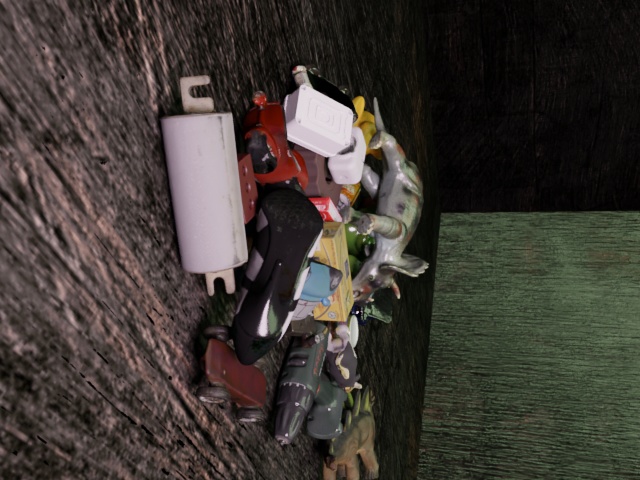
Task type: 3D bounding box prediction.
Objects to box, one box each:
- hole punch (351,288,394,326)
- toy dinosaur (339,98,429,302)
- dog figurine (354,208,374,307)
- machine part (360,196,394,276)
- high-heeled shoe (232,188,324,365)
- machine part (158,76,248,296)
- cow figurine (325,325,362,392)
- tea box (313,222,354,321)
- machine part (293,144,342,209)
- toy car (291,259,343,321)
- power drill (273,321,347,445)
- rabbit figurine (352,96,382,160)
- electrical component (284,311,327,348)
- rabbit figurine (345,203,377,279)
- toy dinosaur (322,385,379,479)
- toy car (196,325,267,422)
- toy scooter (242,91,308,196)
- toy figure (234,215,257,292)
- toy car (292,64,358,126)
[{"bbox_3d":[0.117,0.152,1.363,0.115,0.092,0.142,30,61,-37],"label":"hole punch"},{"bbox_3d":[0.143,-0.075,1.055,0.192,0.131,0.405,28,68,-34],"label":"toy dinosaur"},{"bbox_3d":[0.098,0.044,1.244,0.219,0.109,0.191,-57,144,-55],"label":"dog figurine"},{"bbox_3d":[0.156,-0.006,1.453,0.201,0.087,0.201,-64,148,-54],"label":"machine part"},{"bbox_3d":[-0.057,0.037,0.677,0.249,0.086,0.145,-80,-172,-62],"label":"high-heeled shoe"},{"bbox_3d":[-0.126,-0.054,0.591,0.079,0.079,0.243,-43,131,-66],"label":"machine part"},{"bbox_3d":[0.049,0.263,1.098,0.098,0.068,0.167,-112,-173,-53],"label":"cow figurine"},{"bbox_3d":[-0.001,0.055,0.949,0.068,0.098,0.169,-59,147,-56],"label":"tea box"},{"bbox_3d":[-0.001,-0.134,1.014,0.179,0.056,0.179,1,90,-72],"label":"machine part"},{"bbox_3d":[-0.042,0.072,0.822,0.161,0.109,0.103,15,93,-63],"label":"toy car"},{"bbox_3d":[-0.019,0.276,0.946,0.207,0.086,0.232,61,31,-43],"label":"power drill"},{"bbox_3d":[0.075,-0.222,1.147,0.173,0.122,0.162,-52,135,-56],"label":"rabbit figurine"},{"bbox_3d":[-0.027,0.127,0.899,0.078,0.045,0.102,23,53,-46],"label":"electrical component"},{"bbox_3d":[0.089,0.028,1.126,0.159,0.121,0.170,-22,84,-38],"label":"rabbit figurine"},{"bbox_3d":[0.075,0.422,1.185,0.471,0.105,0.198,37,51,-74],"label":"toy dinosaur"},{"bbox_3d":[-0.112,0.172,0.678,0.202,0.053,0.089,64,26,-61],"label":"toy car"},{"bbox_3d":[-0.068,-0.133,0.776,0.183,0.075,0.135,57,22,-66],"label":"toy scooter"},{"bbox_3d":[-0.091,0.007,0.734,0.064,0.058,0.154,67,34,-37],"label":"toy figure"},{"bbox_3d":[0.011,-0.262,0.999,0.201,0.056,0.073,8,61,-58],"label":"toy car"}]
